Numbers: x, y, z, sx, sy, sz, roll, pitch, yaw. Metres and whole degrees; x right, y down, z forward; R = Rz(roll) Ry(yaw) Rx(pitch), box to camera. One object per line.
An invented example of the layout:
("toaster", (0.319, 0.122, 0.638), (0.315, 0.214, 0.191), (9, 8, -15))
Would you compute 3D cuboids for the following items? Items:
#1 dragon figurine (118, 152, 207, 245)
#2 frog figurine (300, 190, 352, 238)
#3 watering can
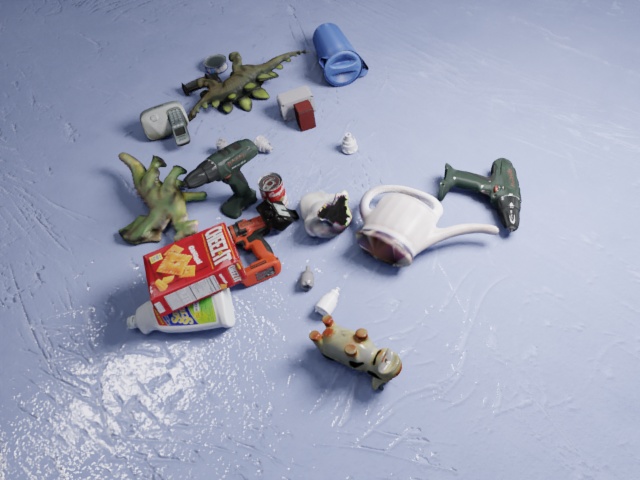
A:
("dragon figurine", (-0.483, -0.103, 1.456), (0.412, 0.119, 0.246), (20, 66, 25))
("frog figurine", (0.004, -0.068, 1.361), (0.159, 0.121, 0.139), (-1, 52, 56))
("watering can", (0.238, -0.027, 1.267), (0.350, 0.101, 0.228), (24, 61, 26))
